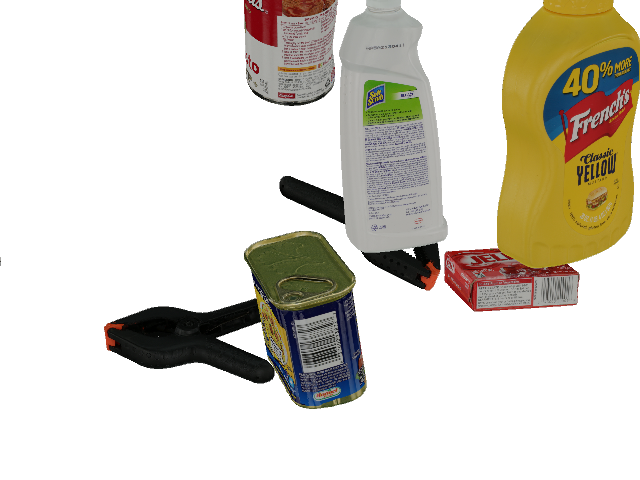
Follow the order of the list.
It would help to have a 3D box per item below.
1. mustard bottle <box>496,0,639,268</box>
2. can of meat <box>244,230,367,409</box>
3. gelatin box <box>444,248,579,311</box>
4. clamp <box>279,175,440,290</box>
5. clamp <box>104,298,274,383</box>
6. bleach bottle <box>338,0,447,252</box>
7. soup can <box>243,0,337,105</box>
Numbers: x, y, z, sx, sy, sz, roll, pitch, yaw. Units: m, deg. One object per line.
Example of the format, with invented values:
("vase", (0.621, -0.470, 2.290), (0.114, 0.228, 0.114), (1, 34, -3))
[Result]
("mustard bottle", (0.155, -0.083, 0.658), (0.096, 0.192, 0.058), (-18, 30, -26))
("can of meat", (-0.009, 0.053, 0.715), (0.057, 0.084, 0.102), (-15, 26, -12))
("gelatin box", (0.151, 0.029, 0.852), (0.089, 0.030, 0.073), (-3, 17, -9))
("clamp", (0.059, -0.023, 1.224), (0.164, 0.210, 0.036), (-13, -38, -25))
("clamp", (-0.120, 0.089, 1.042), (0.171, 0.039, 0.120), (8, 26, 5))
("bleach bottle", (0.069, -0.114, 0.999), (0.102, 0.251, 0.068), (-10, 29, -13))
("soup can", (-0.020, -0.156, 0.757), (0.068, 0.102, 0.068), (1, 45, -1))
